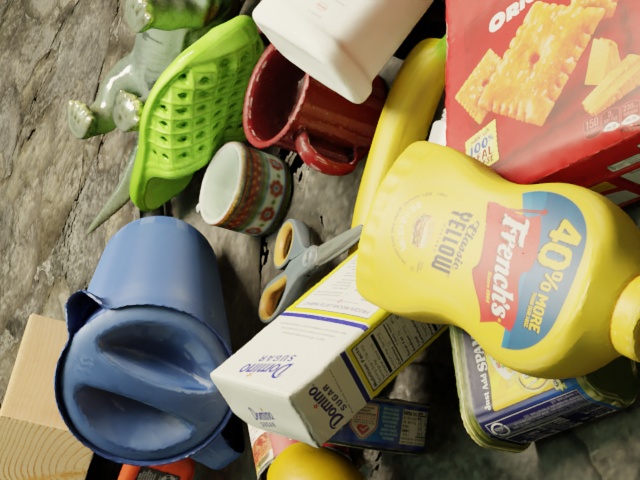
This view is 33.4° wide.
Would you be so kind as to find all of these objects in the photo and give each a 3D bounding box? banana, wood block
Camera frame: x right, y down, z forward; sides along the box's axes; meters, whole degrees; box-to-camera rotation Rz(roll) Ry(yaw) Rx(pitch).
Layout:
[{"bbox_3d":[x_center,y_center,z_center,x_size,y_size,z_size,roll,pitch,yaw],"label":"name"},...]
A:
[{"bbox_3d":[0.053,-0.060,0.752,0.069,0.037,0.198,-69,-3,-73],"label":"banana"},{"bbox_3d":[-0.267,0.165,1.055,0.206,0.090,0.090,-107,36,-67],"label":"wood block"}]

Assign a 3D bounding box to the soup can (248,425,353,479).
[{"bbox_3d":[-0.019,0.125,0.770,0.069,0.068,0.102,-48,40,35],"label":"soup can"}]

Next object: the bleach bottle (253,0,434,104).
[{"bbox_3d":[0.069,-0.219,0.739,0.251,0.068,0.103,-49,53,-2],"label":"bleach bottle"}]

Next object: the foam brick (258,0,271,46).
[{"bbox_3d":[-0.020,-0.200,0.931,0.053,0.051,0.078,31,103,58],"label":"foam brick"}]

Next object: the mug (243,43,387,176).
[{"bbox_3d":[0.000,-0.096,0.824,0.093,0.081,0.117,-49,40,34],"label":"mug"}]

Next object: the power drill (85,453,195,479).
[{"bbox_3d":[-0.166,0.197,0.944,0.184,0.057,0.188,-68,20,13],"label":"power drill"}]

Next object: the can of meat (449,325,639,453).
[{"bbox_3d":[0.123,0.057,0.592,0.084,0.057,0.102,-34,50,43],"label":"can of meat"}]

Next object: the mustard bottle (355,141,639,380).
[{"bbox_3d":[0.105,0.016,0.536,0.192,0.058,0.096,24,92,45],"label":"mustard bottle"}]

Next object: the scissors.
[{"bbox_3d":[-0.005,0.001,0.816,0.202,0.016,0.096,130,150,-53],"label":"scissors"}]

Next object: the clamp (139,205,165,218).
[{"bbox_3d":[-0.168,0.009,1.081,0.172,0.039,0.120,27,104,53],"label":"clamp"}]

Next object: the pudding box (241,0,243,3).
[{"bbox_3d":[-0.097,-0.287,1.101,0.114,0.039,0.090,-62,36,23],"label":"pudding box"}]

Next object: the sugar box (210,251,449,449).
[{"bbox_3d":[0.026,0.050,0.658,0.176,0.048,0.093,-41,23,-25],"label":"sugar box"}]

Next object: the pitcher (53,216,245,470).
[{"bbox_3d":[-0.130,0.075,0.879,0.243,0.145,0.149,-105,21,-69],"label":"pitcher"}]

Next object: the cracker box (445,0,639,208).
[{"bbox_3d":[0.147,-0.122,0.618,0.164,0.072,0.213,-26,55,50],"label":"cracker box"}]

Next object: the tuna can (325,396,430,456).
[{"bbox_3d":[0.027,0.116,0.687,0.086,0.086,0.034,-6,74,56],"label":"tuna can"}]

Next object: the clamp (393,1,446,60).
[{"bbox_3d":[0.061,-0.184,0.806,0.165,0.036,0.210,-51,40,20],"label":"clamp"}]
